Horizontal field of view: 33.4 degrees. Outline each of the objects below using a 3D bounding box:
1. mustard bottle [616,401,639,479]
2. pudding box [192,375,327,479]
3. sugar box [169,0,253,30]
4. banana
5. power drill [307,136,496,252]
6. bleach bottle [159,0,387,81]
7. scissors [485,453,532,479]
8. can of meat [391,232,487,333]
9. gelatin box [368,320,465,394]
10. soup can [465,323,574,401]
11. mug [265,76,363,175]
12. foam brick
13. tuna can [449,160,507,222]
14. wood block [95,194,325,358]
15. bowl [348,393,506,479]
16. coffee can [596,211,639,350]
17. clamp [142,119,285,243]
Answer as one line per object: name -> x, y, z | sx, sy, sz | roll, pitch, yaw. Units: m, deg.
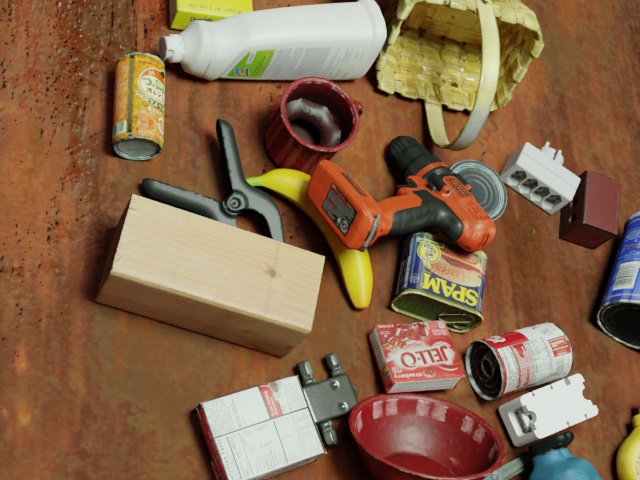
mustard bottle -> 0.384, 0.273, 1.205 | 0.096, 0.058, 0.191 | 4, 67, -15
pudding box -> -0.061, 0.193, 1.070 | 0.113, 0.039, 0.090 | -14, 75, -25
sugar box -> -0.132, -0.328, 1.260 | 0.093, 0.048, 0.176 | 3, 68, -21
banana -> 0.003, -0.014, 1.188 | 0.069, 0.037, 0.198 | -43, 85, -1
power drill -> 0.081, -0.054, 1.179 | 0.187, 0.057, 0.185 | -6, 43, -36
bleach bottle -> -0.057, -0.225, 1.212 | 0.250, 0.103, 0.068 | -6, 62, -25
scissors -> 0.167, 0.249, 1.149 | 0.096, 0.016, 0.201 | 40, 46, 16
can of meat -> 0.137, 0.046, 1.203 | 0.102, 0.058, 0.084 | 20, 59, -14
gelatin box -> 0.105, 0.126, 1.161 | 0.089, 0.030, 0.073 | -1, 54, -22
soup can -> 0.223, 0.135, 1.194 | 0.102, 0.069, 0.068 | -11, 73, -26
mug -> -0.004, -0.128, 1.205 | 0.117, 0.082, 0.093 | -26, 79, -29
foam brick -> 0.334, -0.038, 1.321 | 0.051, 0.053, 0.078 | 18, 62, -15
tuna can -> 0.179, -0.052, 1.275 | 0.086, 0.034, 0.086 | 8, 65, -19
wood block -> -0.111, 0.039, 1.085 | 0.206, 0.090, 0.090 | 18, 62, -14
bowl -> 0.104, 0.219, 1.087 | 0.161, 0.162, 0.055 | 2, 112, -22
coffee can -> 0.401, 0.048, 1.283 | 0.102, 0.103, 0.140 | 31, 60, -8
clamp -> -0.106, -0.034, 1.148 | 0.120, 0.039, 0.171 | -33, 85, -12
